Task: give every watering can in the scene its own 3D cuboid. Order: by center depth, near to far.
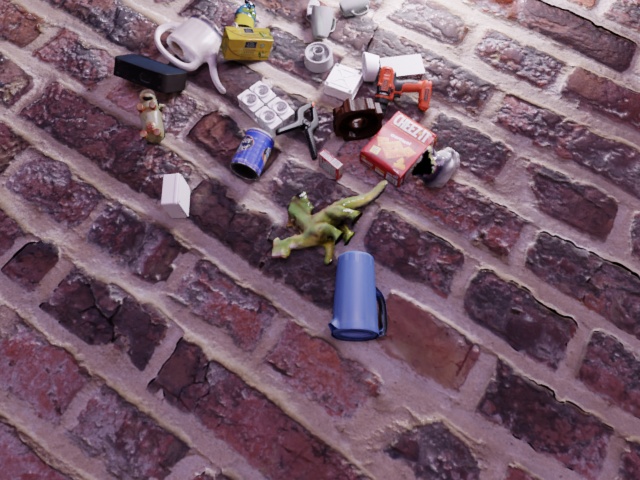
[{"bbox_3d":[-0.433,-0.692,1.884,0.348,0.102,0.228,37,67,0],"label":"watering can"}]

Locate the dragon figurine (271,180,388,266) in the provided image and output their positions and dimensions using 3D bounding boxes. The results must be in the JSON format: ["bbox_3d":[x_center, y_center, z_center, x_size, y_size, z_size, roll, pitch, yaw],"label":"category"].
[{"bbox_3d":[0.005,-0.080,1.596,0.245,0.119,0.416,31,68,22],"label":"dragon figurine"}]

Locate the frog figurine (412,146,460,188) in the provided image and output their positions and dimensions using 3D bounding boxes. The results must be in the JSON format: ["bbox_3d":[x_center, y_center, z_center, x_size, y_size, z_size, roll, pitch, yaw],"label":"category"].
[{"bbox_3d":[0.396,-0.232,1.651,0.159,0.135,0.124,1,23,-31],"label":"frog figurine"}]
